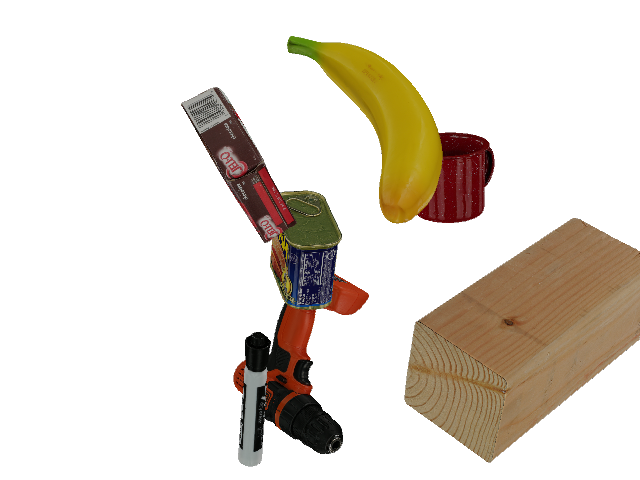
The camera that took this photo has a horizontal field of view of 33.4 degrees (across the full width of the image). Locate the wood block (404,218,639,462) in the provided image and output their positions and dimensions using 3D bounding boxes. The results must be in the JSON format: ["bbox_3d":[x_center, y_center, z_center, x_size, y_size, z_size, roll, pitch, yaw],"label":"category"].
[{"bbox_3d":[0.172,0.073,0.861,0.205,0.090,0.091,-28,47,-35],"label":"wood block"}]

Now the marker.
[{"bbox_3d":[-0.050,0.119,0.800,0.020,0.121,0.020,4,32,-3],"label":"marker"}]

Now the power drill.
[{"bbox_3d":[-0.014,0.131,1.230,0.057,0.188,0.185,15,10,-45],"label":"power drill"}]

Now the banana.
[{"bbox_3d":[0.039,-0.075,0.682,0.069,0.037,0.198,-13,42,-14],"label":"banana"}]

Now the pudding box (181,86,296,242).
[{"bbox_3d":[-0.069,-0.065,0.914,0.039,0.113,0.090,-29,-39,-2],"label":"pudding box"}]

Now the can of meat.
[{"bbox_3d":[-0.018,0.010,1.102,0.057,0.084,0.102,-4,35,-14],"label":"can of meat"}]

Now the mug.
[{"bbox_3d":[0.154,-0.074,1.218,0.117,0.081,0.093,-21,28,-36],"label":"mug"}]
